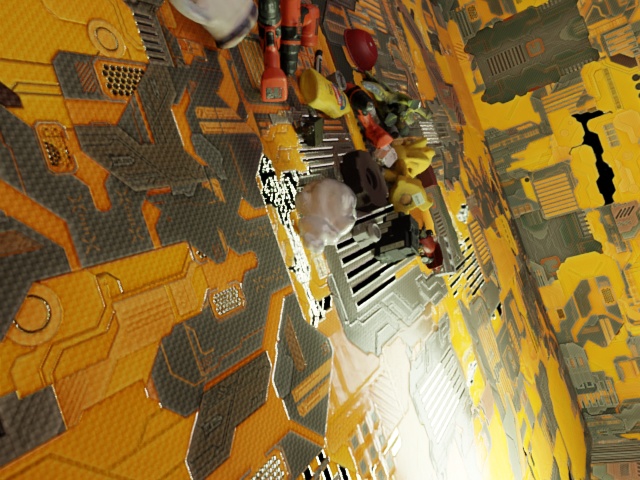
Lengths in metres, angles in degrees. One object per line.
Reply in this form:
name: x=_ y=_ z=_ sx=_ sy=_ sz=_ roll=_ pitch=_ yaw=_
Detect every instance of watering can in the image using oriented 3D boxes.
watering can: x=-0.207 y=-0.514 z=1.008 sx=0.220 sy=0.103 sz=0.356 roll=49 pitch=34 yaw=-35

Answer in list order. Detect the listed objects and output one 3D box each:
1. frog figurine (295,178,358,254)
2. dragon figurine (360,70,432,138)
frog figurine: x=0.003 y=-0.054 z=1.077 sx=0.138 sy=0.120 sz=0.162 roll=36 pitch=42 yaw=6
dragon figurine: x=0.206 y=-0.458 z=1.637 sx=0.406 sy=0.121 sz=0.247 roll=25 pitch=23 yaw=-46
